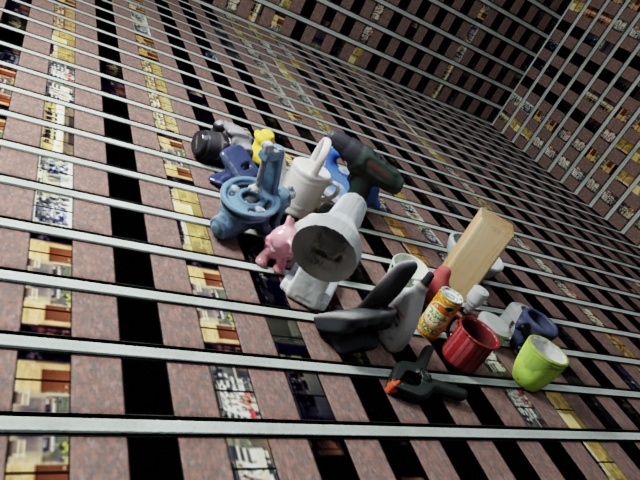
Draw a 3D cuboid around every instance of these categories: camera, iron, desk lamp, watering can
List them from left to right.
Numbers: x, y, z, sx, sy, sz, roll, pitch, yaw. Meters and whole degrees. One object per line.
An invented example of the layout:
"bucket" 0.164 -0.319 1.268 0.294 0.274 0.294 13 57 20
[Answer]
"camera" -0.242 -0.242 1.396 0.137 0.100 0.142 5 35 -40
"watering can" -0.031 -0.156 1.348 0.173 0.194 0.100 12 31 -31
"desk lamp" 0.010 0.022 1.051 0.118 0.213 0.203 30 26 1
"iron" 0.065 -0.188 1.559 0.257 0.141 0.119 41 28 22

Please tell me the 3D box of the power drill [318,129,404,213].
"power drill" 0.081 -0.142 1.418 0.230 0.208 0.075 21 27 -16

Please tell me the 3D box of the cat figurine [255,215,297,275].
"cat figurine" -0.070 0.001 1.116 0.067 0.117 0.128 26 26 -5

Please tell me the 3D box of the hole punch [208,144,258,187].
"hole punch" -0.183 -0.158 1.316 0.101 0.091 0.109 32 26 7

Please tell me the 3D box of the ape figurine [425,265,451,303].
"ape figurine" 0.271 0.098 1.313 0.078 0.092 0.076 31 26 5

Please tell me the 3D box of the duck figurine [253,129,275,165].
"duck figurine" -0.148 -0.250 1.520 0.078 0.086 0.104 -6 43 -50

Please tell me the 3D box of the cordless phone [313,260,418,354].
"cordless phone" 0.086 0.104 1.012 0.148 0.185 0.094 -4 41 -48

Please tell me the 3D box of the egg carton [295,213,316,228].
"egg carton" 0.011 0.004 1.245 0.150 0.069 0.107 34 27 10

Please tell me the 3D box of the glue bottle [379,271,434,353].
"glue bottle" 0.163 0.125 1.064 0.037 0.173 0.078 4 36 -41

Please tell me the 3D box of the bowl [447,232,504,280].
"bowl" 0.404 0.055 1.541 0.168 0.074 0.167 23 27 -12

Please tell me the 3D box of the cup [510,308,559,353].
"cup" 0.467 0.215 1.296 0.118 0.095 0.091 10 32 -34

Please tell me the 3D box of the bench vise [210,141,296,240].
"bench vise" -0.117 -0.110 1.151 0.121 0.219 0.208 31 26 5
